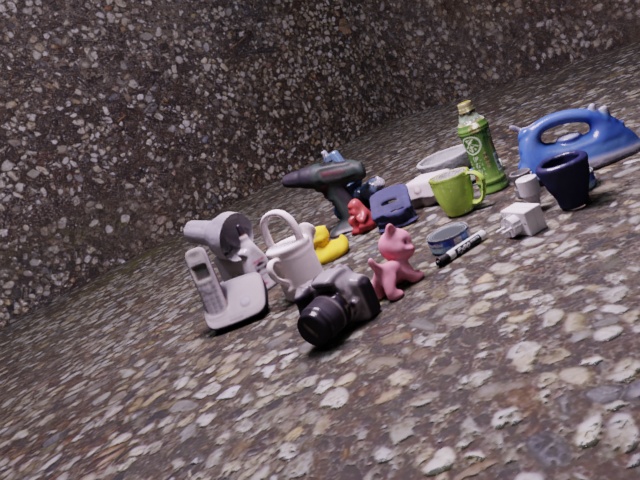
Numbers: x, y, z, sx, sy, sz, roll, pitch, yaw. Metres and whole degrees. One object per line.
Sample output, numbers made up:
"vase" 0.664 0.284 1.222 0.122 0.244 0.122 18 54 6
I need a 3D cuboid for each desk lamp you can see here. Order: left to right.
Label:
"desk lamp" -0.247 0.038 1.443 0.202 0.214 0.118 -12 18 41

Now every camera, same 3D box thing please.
"camera" 0.006 0.111 0.972 0.142 0.101 0.137 -12 18 40

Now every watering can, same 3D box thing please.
"watering can" -0.063 0.022 1.230 0.100 0.194 0.173 -20 14 16

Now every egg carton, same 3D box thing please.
"egg carton" 0.286 -0.132 1.493 0.107 0.069 0.149 -35 17 -37

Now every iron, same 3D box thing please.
"iron" 0.544 -0.222 1.235 0.257 0.141 0.119 -18 15 23

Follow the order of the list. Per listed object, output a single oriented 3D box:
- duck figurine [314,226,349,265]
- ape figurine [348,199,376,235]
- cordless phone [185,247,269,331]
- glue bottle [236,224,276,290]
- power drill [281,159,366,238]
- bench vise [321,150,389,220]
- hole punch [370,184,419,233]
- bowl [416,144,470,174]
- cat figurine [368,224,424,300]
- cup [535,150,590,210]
"duck figurine" 0.013 0.005 1.399 0.104 0.086 0.077 -23 14 3
"ape figurine" 0.102 -0.064 1.499 0.076 0.092 0.077 -24 14 2
"cordless phone" -0.201 0.090 1.225 0.147 0.185 0.094 -22 14 8
"glue bottle" -0.161 0.042 1.369 0.037 0.173 0.078 -10 20 45
"power drill" 0.032 -0.118 1.575 0.229 0.208 0.075 -21 14 13
"bench vise" 0.097 -0.172 1.644 0.206 0.220 0.122 -16 16 31
"hole punch" 0.181 -0.080 1.427 0.108 0.091 0.101 -20 14 16
"bowl" 0.367 -0.212 1.649 0.167 0.075 0.167 -23 14 6
"cat figurine" 0.129 0.031 1.033 0.067 0.118 0.128 -9 20 47
"cup" 0.450 -0.108 1.060 0.091 0.095 0.117 -24 14 -1
